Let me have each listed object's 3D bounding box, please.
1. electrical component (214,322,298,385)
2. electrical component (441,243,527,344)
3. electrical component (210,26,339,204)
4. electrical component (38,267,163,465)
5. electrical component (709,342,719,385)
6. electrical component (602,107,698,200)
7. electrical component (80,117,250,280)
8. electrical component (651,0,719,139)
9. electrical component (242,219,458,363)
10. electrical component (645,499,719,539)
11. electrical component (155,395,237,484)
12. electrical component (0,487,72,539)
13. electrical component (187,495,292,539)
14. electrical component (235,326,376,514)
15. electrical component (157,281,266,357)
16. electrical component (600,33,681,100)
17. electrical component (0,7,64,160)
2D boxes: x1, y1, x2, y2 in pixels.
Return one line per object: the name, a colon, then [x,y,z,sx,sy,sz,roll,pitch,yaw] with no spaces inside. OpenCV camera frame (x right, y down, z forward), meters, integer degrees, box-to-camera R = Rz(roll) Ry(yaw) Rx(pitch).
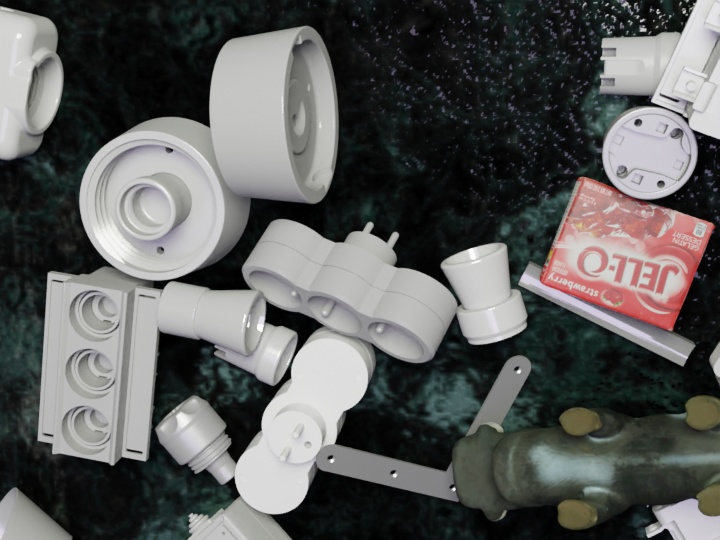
electrical component: [-0.072,0.052,0.738,0.046,0.040,0.040,23,105,10]
electrical component: [0.082,0.015,0.701,0.045,0.045,0.055,-16,100,12]
electrical component: [-0.058,-0.095,0.668,0.060,0.108,0.108,0,103,16]
electrical component: [-0.175,0.063,0.744,0.079,0.063,0.121,9,104,7]
electrical component: [0.258,0.063,0.677,0.078,0.057,0.058,28,106,2]
electrical component: [0.176,-0.074,0.663,0.055,0.047,0.055,2,103,9]
electrical component: [-0.133,-0.045,0.713,0.108,0.060,0.108,2,103,9]
electrical component: [0.223,-0.131,0.590,0.079,0.063,0.121,22,115,5]
electrical component: [0.000,0.000,0.704,0.138,0.052,0.073,22,62,14]
electrical component: [0.227,0.169,0.714,0.081,0.042,0.063,-30,95,14]
electrical component: [-0.111,0.122,0.757,0.043,0.043,0.062,-38,95,15]
electrical component: [-0.256,0.215,0.777,0.064,0.099,0.099,37,106,-7]
electrical component: [-0.085,0.207,0.767,0.062,0.061,0.096,-44,85,16]
electrical component: [-0.041,0.106,0.726,0.052,0.073,0.138,29,106,2]
electrical component: [-0.099,0.029,0.704,0.065,0.044,0.044,10,104,11]
electrical component: [0.172,-0.124,0.658,0.046,0.040,0.040,3,103,15]
electrical component: [-0.237,-0.124,0.715,0.059,0.053,0.095,15,105,6]
